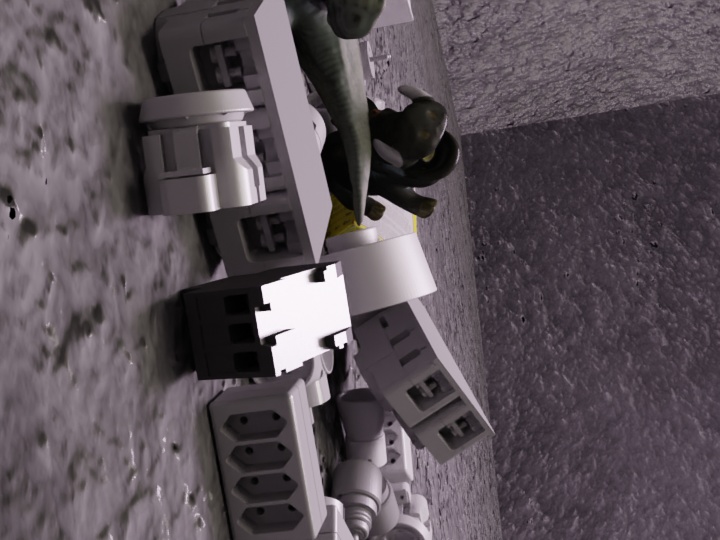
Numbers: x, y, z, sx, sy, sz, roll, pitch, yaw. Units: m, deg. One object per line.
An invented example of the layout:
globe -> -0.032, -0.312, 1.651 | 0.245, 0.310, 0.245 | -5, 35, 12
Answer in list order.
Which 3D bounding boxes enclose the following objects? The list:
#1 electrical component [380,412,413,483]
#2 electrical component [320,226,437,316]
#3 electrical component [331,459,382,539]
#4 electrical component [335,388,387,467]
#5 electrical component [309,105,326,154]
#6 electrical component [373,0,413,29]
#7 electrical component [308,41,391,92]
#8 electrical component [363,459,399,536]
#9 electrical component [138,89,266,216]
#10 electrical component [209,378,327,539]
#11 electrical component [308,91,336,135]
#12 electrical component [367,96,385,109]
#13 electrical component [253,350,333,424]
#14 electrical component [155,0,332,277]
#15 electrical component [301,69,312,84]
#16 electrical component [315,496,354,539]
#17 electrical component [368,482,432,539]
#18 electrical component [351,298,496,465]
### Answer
electrical component -> 0.025, 0.168, 1.007 | 0.076, 0.047, 0.065 | 64, 20, -62
electrical component -> 0.000, 0.000, 0.834 | 0.108, 0.108, 0.060 | -20, 96, -81
electrical component -> -0.003, 0.184, 0.842 | 0.078, 0.040, 0.040 | -86, 165, -51
electrical component -> 0.004, 0.139, 0.928 | 0.044, 0.044, 0.065 | -56, 141, -77
electrical component -> -0.053, -0.083, 0.734 | 0.047, 0.055, 0.055 | -82, 161, -48
electrical component -> -0.023, -0.281, 0.932 | 0.186, 0.105, 0.060 | 57, 26, -68
electrical component -> -0.006, -0.204, 1.061 | 0.138, 0.074, 0.052 | -59, 139, -76
electrical component -> 0.008, 0.189, 0.907 | 0.040, 0.040, 0.078 | -87, 166, -50
electrical component -> -0.080, -0.060, 0.542 | 0.078, 0.058, 0.057 | -46, 130, -78
electrical component -> -0.048, 0.105, 0.619 | 0.076, 0.047, 0.083 | -44, 125, -79
electrical component -> -0.024, -0.133, 0.981 | 0.045, 0.045, 0.055 | -86, 165, -52
electrical component -> -0.010, -0.147, 1.024 | 0.043, 0.062, 0.043 | -168, -90, -86
electrical component -> -0.041, 0.067, 0.706 | 0.077, 0.044, 0.079 | -54, 135, -77
electrical component -> -0.066, -0.082, 0.627 | 0.089, 0.062, 0.150 | -81, 160, -62
electrical component -> -0.038, -0.209, 0.928 | 0.057, 0.058, 0.078 | 76, 10, -48
electrical component -> -0.028, 0.168, 0.682 | 0.083, 0.047, 0.075 | 71, 14, -50
electrical component -> 0.037, 0.242, 0.987 | 0.057, 0.058, 0.078 | -72, 152, -76
electrical component -> 0.035, 0.067, 0.921 | 0.105, 0.060, 0.186 | 53, 6, -35
